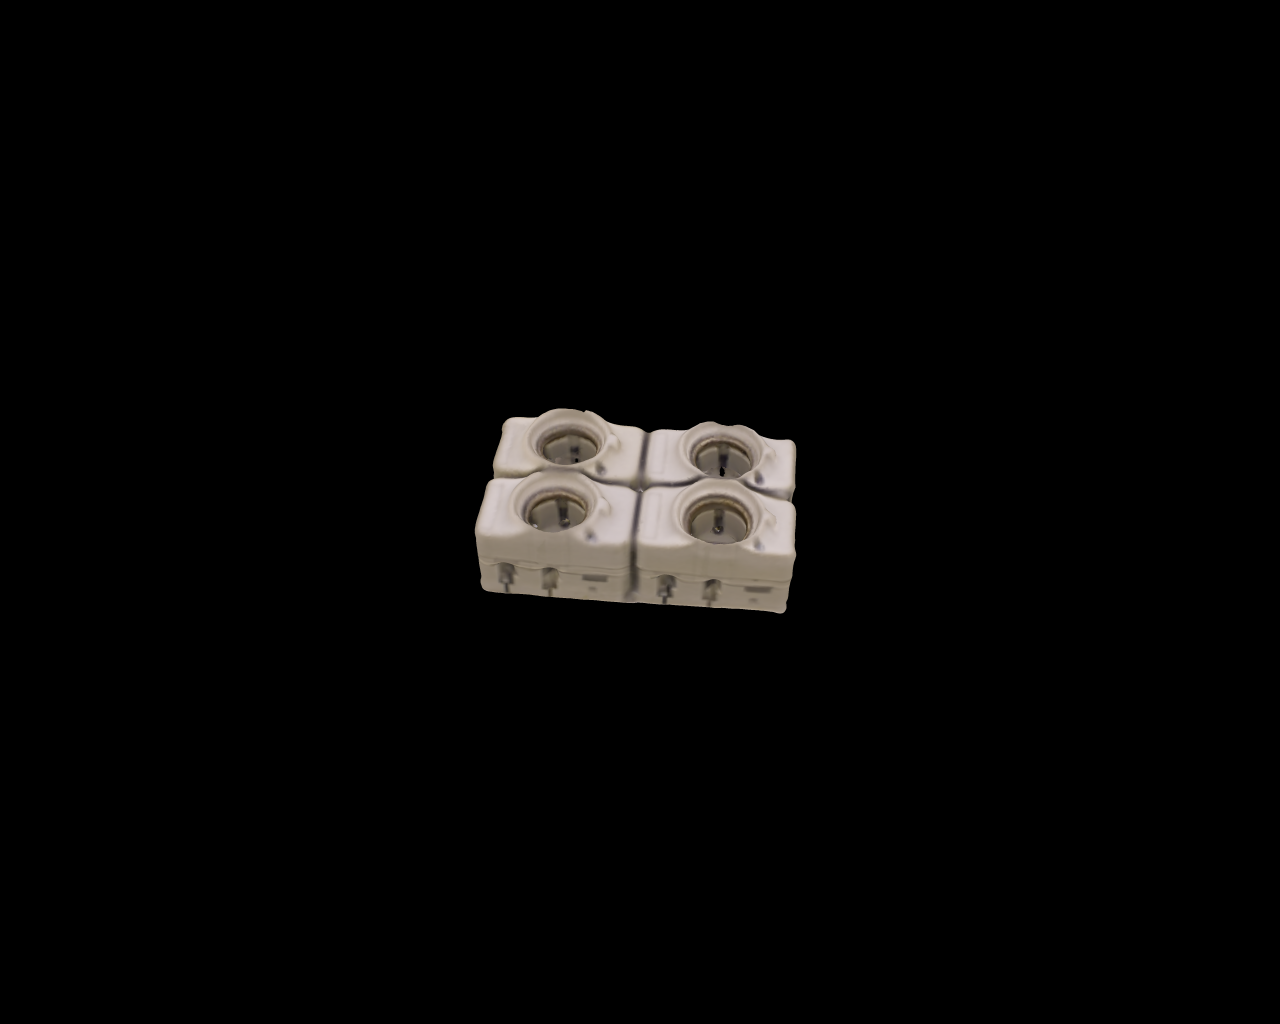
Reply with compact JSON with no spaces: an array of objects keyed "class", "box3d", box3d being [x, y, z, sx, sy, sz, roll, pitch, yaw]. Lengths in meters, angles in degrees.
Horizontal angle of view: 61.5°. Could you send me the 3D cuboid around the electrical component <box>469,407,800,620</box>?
[{"class":"electrical component","box3d":[0.001,-0.003,0.650,0.186,0.106,0.060,4,-43,4]}]
